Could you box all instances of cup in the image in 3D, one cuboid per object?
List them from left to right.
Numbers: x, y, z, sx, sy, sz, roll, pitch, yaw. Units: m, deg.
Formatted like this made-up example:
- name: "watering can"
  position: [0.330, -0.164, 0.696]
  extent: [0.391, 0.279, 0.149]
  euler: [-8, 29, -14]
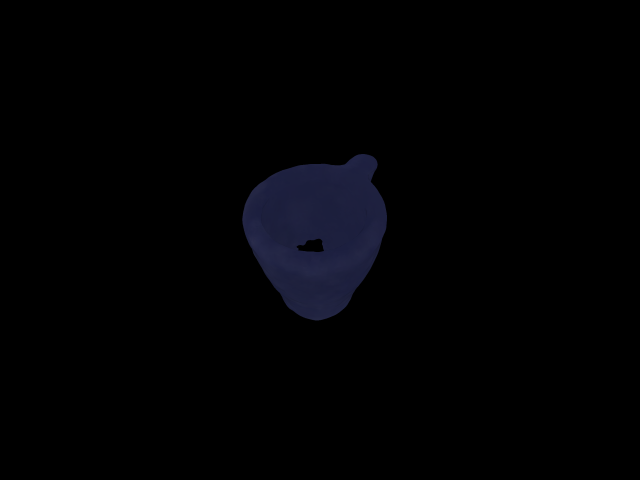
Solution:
- name: "cup"
  position: [0.004, 0.001, 0.400]
  extent: [0.091, 0.095, 0.118]
  euler: [25, 54, 20]
